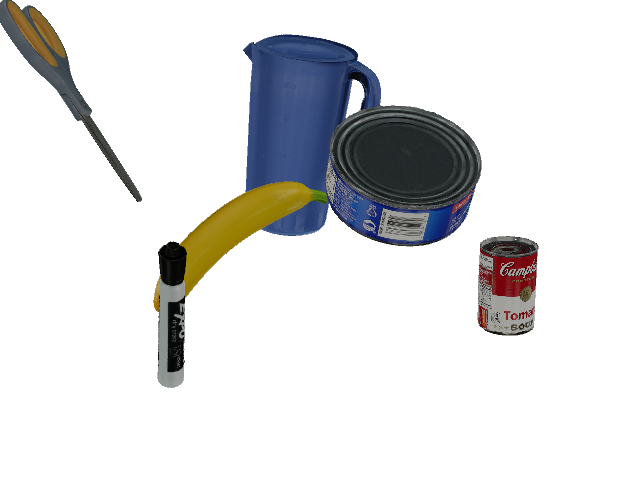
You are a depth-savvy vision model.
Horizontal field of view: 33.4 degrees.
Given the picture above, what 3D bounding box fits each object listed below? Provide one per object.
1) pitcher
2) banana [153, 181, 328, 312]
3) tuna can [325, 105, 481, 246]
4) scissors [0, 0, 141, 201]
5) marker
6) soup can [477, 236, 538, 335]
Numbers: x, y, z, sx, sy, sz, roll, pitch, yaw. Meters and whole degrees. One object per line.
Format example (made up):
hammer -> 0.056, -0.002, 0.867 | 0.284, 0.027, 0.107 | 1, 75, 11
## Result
pitcher -> -0.023, -0.131, 1.357 | 0.144, 0.243, 0.149 | -3, 25, -22
banana -> -0.084, -0.001, 0.995 | 0.198, 0.069, 0.037 | -33, 42, 2
tuna can -> 0.046, -0.037, 0.605 | 0.086, 0.086, 0.034 | 0, -44, -9
scissors -> -0.216, -0.130, 0.943 | 0.016, 0.201, 0.096 | -30, 26, 10
marker -> -0.103, 0.052, 0.736 | 0.020, 0.121, 0.020 | 4, 36, -3
soup can -> 0.221, 0.054, 1.263 | 0.068, 0.102, 0.068 | -1, 18, 0
